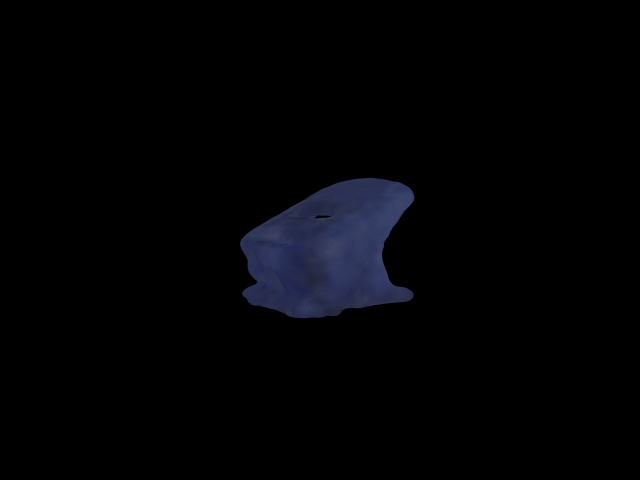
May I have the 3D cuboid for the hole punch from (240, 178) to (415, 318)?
[{"bbox_3d":[0.004,0.001,0.400,0.101,0.091,0.108,-3,5,-37],"label":"hole punch"}]
